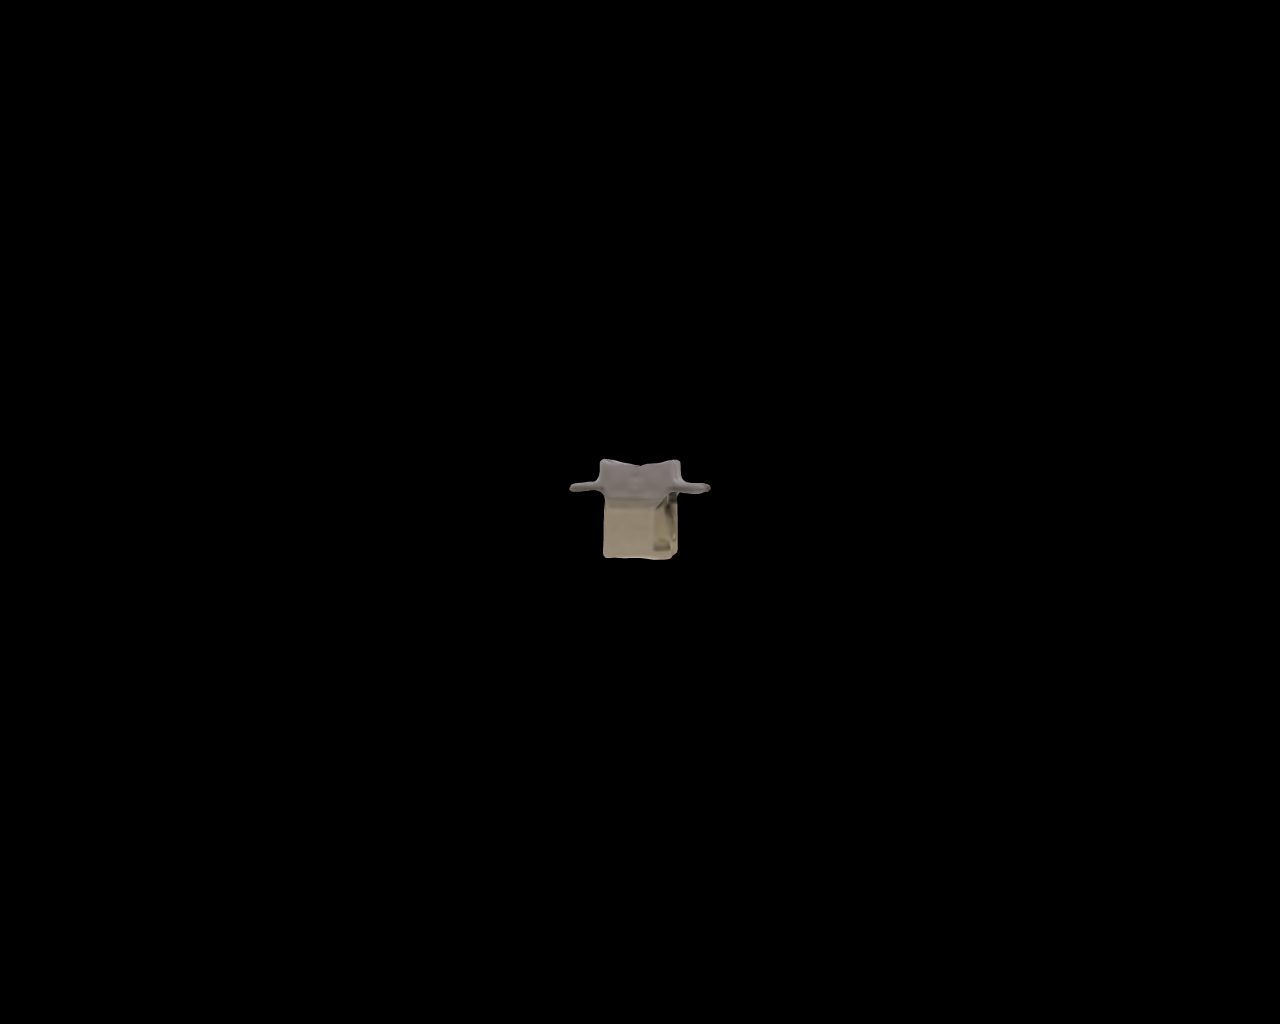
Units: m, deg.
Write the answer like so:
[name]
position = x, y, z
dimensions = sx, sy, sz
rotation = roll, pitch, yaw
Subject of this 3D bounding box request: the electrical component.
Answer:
[electrical component]
position = 0.001, -0.003, 0.650
dimensions = 0.081, 0.063, 0.042
rotation = 1, 4, 11
